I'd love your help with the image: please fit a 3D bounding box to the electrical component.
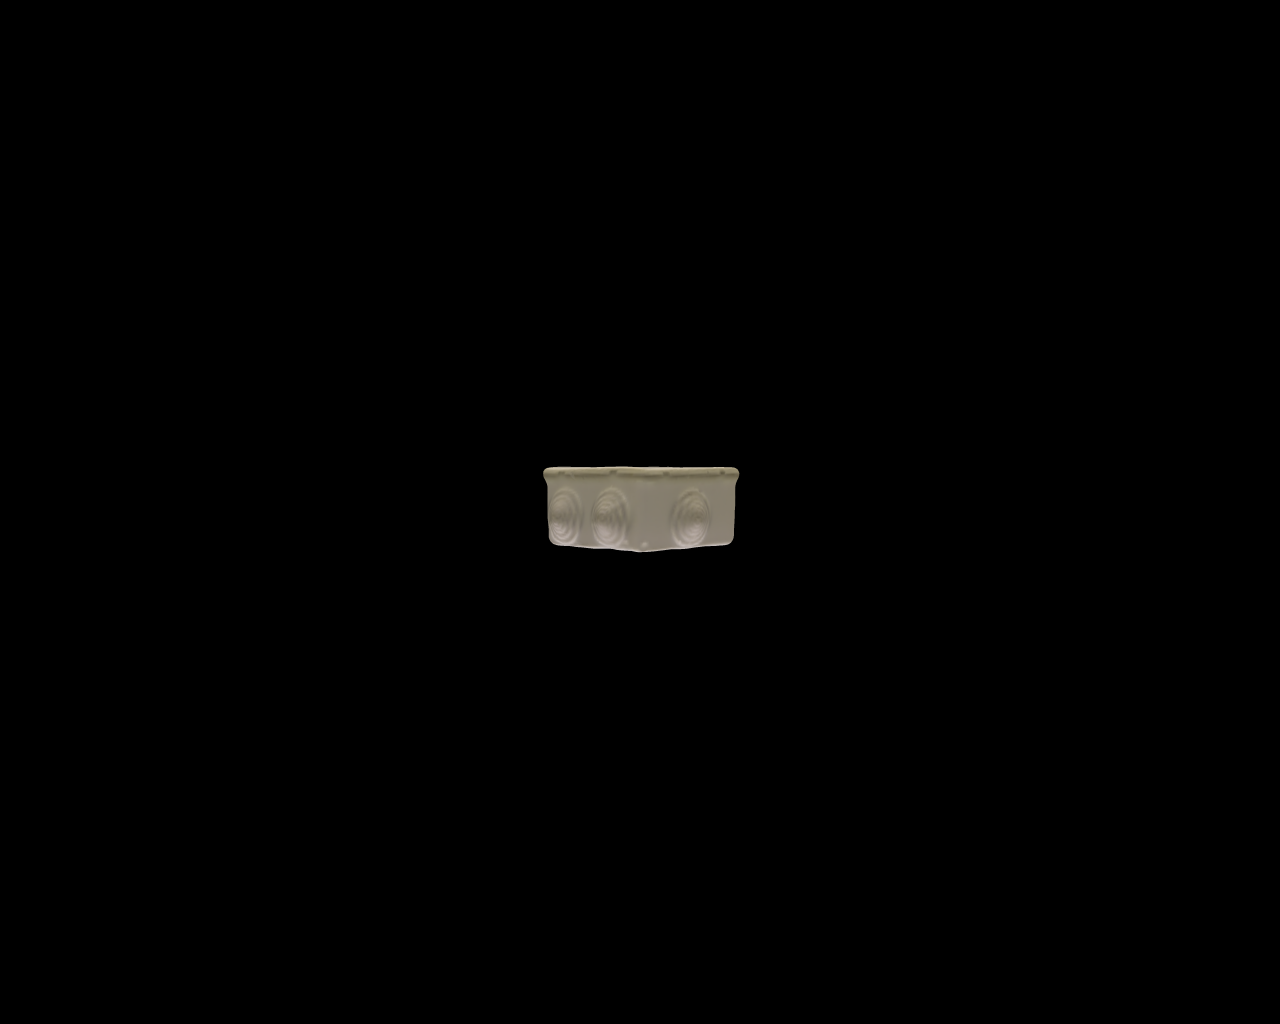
[{"bbox_3d":[0.001,-0.003,0.650,0.100,0.048,0.099,-2,3,-43],"label":"electrical component"}]
